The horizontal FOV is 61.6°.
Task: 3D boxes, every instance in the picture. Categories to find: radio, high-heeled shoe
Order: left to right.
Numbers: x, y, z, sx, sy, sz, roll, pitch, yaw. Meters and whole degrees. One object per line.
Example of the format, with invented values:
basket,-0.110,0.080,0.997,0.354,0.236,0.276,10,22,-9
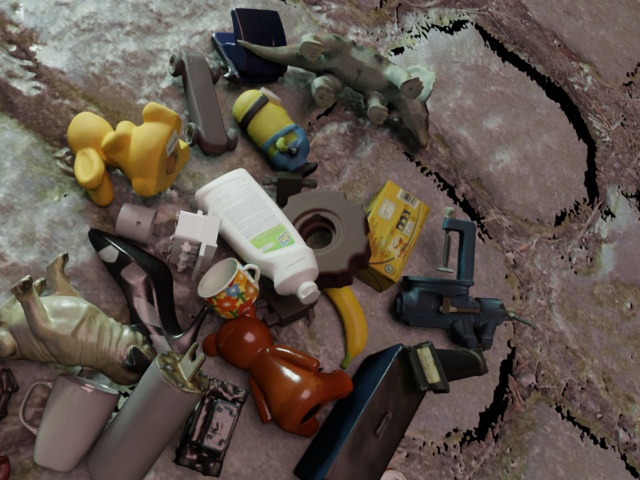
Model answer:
high-heeled shoe,-0.268,0.100,0.770,0.249,0.086,0.145,35,91,14
radio,0.064,0.267,0.779,0.073,0.131,0.229,41,61,-3

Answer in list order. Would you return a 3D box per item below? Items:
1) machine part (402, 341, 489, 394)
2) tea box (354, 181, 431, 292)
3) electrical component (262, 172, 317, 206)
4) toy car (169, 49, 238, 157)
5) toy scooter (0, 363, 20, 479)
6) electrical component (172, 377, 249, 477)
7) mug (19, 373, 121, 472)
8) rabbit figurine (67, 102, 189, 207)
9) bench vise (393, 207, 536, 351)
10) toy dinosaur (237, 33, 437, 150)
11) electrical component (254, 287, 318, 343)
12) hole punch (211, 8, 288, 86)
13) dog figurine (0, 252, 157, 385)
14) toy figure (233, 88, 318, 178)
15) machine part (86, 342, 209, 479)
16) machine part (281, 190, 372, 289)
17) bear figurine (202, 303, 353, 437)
machine part,0.183,0.180,0.773,0.139,0.039,0.084,1,51,-34
tea box,0.114,-0.007,0.942,0.098,0.068,0.169,34,63,-5
electrical component,-0.053,-0.085,0.912,0.094,0.063,0.021,3,42,-7
toy car,-0.202,-0.233,0.917,0.089,0.053,0.202,-5,70,-39
toy scooter,-0.422,0.221,0.643,0.135,0.075,0.184,21,67,-12
electrical component,-0.144,0.246,0.706,0.058,0.134,0.115,22,65,-12
mug,-0.324,0.228,0.676,0.109,0.081,0.107,22,73,-14
rabbit figurine,-0.307,-0.131,0.821,0.173,0.122,0.162,21,72,3
bench vise,0.239,0.065,0.923,0.224,0.129,0.240,5,86,0
toy dinosaur,0.061,-0.308,0.987,0.405,0.131,0.192,25,28,-10
electrical component,-0.054,0.112,0.847,0.102,0.045,0.078,-29,54,-31
hole punch,-0.116,-0.347,0.964,0.142,0.092,0.116,-20,80,-47
dog figurine,-0.324,0.138,0.692,0.190,0.172,0.121,49,32,-11
toy figure,-0.078,-0.182,0.931,0.089,0.082,0.180,-30,85,-31
machine part,-0.215,0.226,0.670,0.079,0.079,0.243,35,101,-6
machine part,-0.002,-0.003,0.861,0.179,0.056,0.179,-4,57,6
bear figurine,-0.069,0.185,0.787,0.196,0.131,0.120,40,95,30
